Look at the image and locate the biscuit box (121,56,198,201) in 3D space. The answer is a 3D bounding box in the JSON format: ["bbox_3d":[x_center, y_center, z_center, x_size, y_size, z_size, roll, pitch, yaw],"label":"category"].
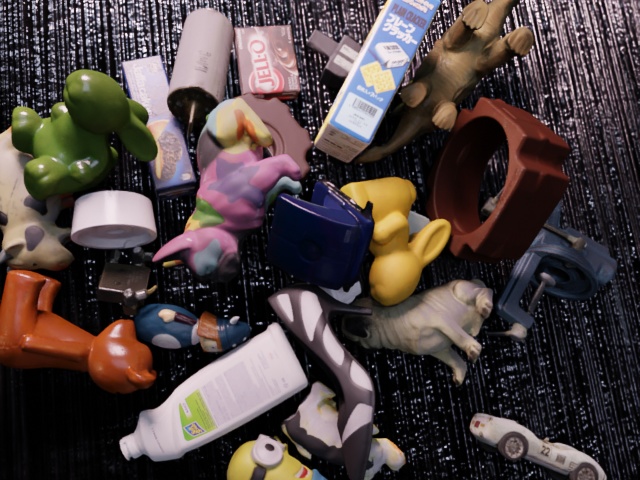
[{"bbox_3d":[-0.234,-0.163,0.785,0.063,0.059,0.202,-16,82,-13],"label":"biscuit box"}]

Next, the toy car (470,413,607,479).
[{"bbox_3d":[0.317,0.307,0.783,0.202,0.073,0.056,24,76,-5],"label":"toy car"}]

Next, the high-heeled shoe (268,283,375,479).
[{"bbox_3d":[-0.003,0.177,0.688,0.145,0.086,0.248,2,71,3],"label":"high-heeled shoe"}]

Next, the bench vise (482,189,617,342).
[{"bbox_3d":[0.326,0.038,0.817,0.223,0.129,0.240,36,68,-3],"label":"bench vise"}]

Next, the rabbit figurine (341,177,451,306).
[{"bbox_3d":[0.097,0.005,0.762,0.162,0.122,0.173,-6,76,-27],"label":"rabbit figurine"}]

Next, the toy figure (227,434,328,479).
[{"bbox_3d":[-0.039,0.334,0.707,0.180,0.082,0.089,40,72,1],"label":"toy figure"}]

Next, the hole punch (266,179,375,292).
[{"bbox_3d":[-0.001,-0.002,0.683,0.092,0.142,0.116,-19,46,-41],"label":"hole punch"}]

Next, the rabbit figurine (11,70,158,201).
[{"bbox_3d":[-0.284,-0.134,0.673,0.159,0.170,0.121,1,60,-42],"label":"rabbit figurine"}]

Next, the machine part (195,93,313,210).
[{"bbox_3d":[-0.098,-0.132,0.806,0.179,0.056,0.179,2,78,-10],"label":"machine part"}]

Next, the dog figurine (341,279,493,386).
[{"bbox_3d":[0.142,0.101,0.790,0.191,0.121,0.172,21,41,12],"label":"dog figurine"}]

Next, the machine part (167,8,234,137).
[{"bbox_3d":[-0.171,-0.252,0.780,0.079,0.079,0.243,8,57,-9],"label":"machine part"}]

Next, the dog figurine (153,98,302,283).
[{"bbox_3d":[-0.137,-0.054,0.701,0.219,0.108,0.191,-40,90,-11],"label":"dog figurine"}]

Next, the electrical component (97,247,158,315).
[{"bbox_3d":[-0.257,0.052,0.727,0.078,0.045,0.102,15,40,-12],"label":"electrical component"}]

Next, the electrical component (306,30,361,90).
[{"bbox_3d":[0.032,-0.284,0.864,0.119,0.048,0.075,27,75,-4],"label":"electrical component"}]

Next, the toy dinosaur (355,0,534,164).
[{"bbox_3d":[0.216,-0.278,0.814,0.471,0.198,0.105,-45,99,-5],"label":"toy dinosaur"}]

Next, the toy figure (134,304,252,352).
[{"bbox_3d":[-0.172,0.122,0.729,0.155,0.064,0.057,9,81,7],"label":"toy figure"}]

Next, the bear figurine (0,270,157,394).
[{"bbox_3d":[-0.298,0.121,0.685,0.196,0.120,0.132,11,79,-8],"label":"bear figurine"}]

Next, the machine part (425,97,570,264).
[{"bbox_3d":[0.245,-0.083,0.766,0.087,0.201,0.201,11,121,-20],"label":"machine part"}]

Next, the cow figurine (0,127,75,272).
[{"bbox_3d":[-0.399,-0.041,0.719,0.127,0.085,0.195,-37,90,-21],"label":"cow figurine"}]

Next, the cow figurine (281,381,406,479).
[{"bbox_3d":[0.033,0.279,0.741,0.167,0.068,0.098,39,80,2],"label":"cow figurine"}]
